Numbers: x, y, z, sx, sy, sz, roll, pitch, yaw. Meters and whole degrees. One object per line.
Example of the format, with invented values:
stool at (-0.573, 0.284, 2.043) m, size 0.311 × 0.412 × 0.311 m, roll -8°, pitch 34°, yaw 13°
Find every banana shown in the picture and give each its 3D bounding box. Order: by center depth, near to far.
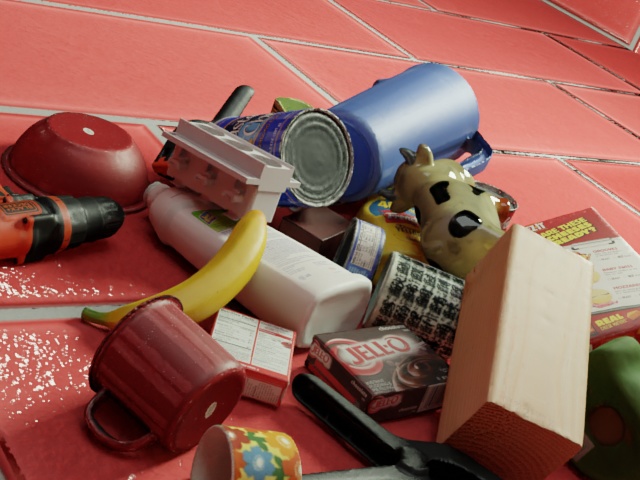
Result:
banana at (-0.106, 0.034, 0.920) m, size 0.197 × 0.037 × 0.070 m, roll -31°, pitch 68°, yaw -33°

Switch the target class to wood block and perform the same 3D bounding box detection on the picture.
wood block at (0.172, 0.099, 0.923) m, size 0.090 × 0.091 × 0.206 m, roll 26°, pitch 45°, yaw -7°

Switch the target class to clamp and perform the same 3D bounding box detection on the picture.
clamp at (0.060, 0.183, 0.811) m, size 0.210 × 0.036 × 0.164 m, roll 23°, pitch 24°, yaw 3°
clamp at (-0.116, -0.095, 1.214) m, size 0.039 × 0.120 × 0.171 m, roll -9°, pitch 20°, yaw 46°

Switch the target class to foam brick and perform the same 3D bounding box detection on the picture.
foam brick at (-0.007, 0.001, 1.121) m, size 0.053 × 0.051 × 0.078 m, roll 32°, pitch 26°, yaw 20°

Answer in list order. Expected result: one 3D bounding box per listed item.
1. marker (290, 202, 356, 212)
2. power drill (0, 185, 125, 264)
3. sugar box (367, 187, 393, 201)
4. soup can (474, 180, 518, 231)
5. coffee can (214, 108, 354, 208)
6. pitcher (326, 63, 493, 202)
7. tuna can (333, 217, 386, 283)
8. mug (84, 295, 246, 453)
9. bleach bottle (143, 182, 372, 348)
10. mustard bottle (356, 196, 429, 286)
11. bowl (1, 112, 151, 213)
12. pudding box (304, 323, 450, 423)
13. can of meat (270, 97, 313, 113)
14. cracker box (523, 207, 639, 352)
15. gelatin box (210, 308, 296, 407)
marker at (0.008, -0.049, 1.279) m, size 0.020 × 0.020 × 0.120 m, roll 36°, pitch 28°, yaw 29°
power drill at (-0.296, -0.048, 0.980) m, size 0.188 × 0.057 × 0.184 m, roll 37°, pitch 28°, yaw 31°
sugar box at (0.111, -0.067, 1.372) m, size 0.093 × 0.048 × 0.176 m, roll 18°, pitch 21°, yaw 0°
soup can at (0.176, -0.009, 1.231) m, size 0.068 × 0.102 × 0.068 m, roll 18°, pitch 24°, yaw -8°
coffee can at (-0.049, -0.085, 1.136) m, size 0.102 × 0.103 × 0.141 m, roll -3°, pitch 3°, yaw -43°
pitcher at (0.091, -0.121, 1.270) m, size 0.149 × 0.145 × 0.242 m, roll -11°, pitch 12°, yaw 36°
tuna can at (0.035, 0.023, 1.069) m, size 0.033 × 0.086 × 0.086 m, roll 21°, pitch 24°, yaw -7°
mug at (-0.117, 0.108, 0.779) m, size 0.082 × 0.093 × 0.117 m, roll 38°, pitch 59°, yaw 22°
bleach bottle at (-0.075, 0.011, 1.036) m, size 0.251 × 0.068 × 0.102 m, roll 33°, pitch 26°, yaw 31°
mustard bottle at (0.087, -0.003, 1.200) m, size 0.096 × 0.058 × 0.191 m, roll 15°, pitch 24°, yaw -12°
bowl at (-0.245, -0.089, 1.113) m, size 0.162 × 0.055 × 0.162 m, roll 17°, pitch 24°, yaw -8°
pudding box at (0.056, 0.116, 0.946) m, size 0.113 × 0.039 × 0.090 m, roll -1°, pitch 32°, yaw -41°
can of meat at (-0.036, -0.119, 1.313) m, size 0.057 × 0.084 × 0.102 m, roll 10°, pitch 27°, yaw -24°
cracker box at (0.263, 0.062, 1.124) m, size 0.164 × 0.072 × 0.214 m, roll -15°, pitch 33°, yaw -8°
gelatin box at (-0.061, 0.098, 0.901) m, size 0.073 × 0.030 × 0.089 m, roll 18°, pitch 23°, yaw -5°
